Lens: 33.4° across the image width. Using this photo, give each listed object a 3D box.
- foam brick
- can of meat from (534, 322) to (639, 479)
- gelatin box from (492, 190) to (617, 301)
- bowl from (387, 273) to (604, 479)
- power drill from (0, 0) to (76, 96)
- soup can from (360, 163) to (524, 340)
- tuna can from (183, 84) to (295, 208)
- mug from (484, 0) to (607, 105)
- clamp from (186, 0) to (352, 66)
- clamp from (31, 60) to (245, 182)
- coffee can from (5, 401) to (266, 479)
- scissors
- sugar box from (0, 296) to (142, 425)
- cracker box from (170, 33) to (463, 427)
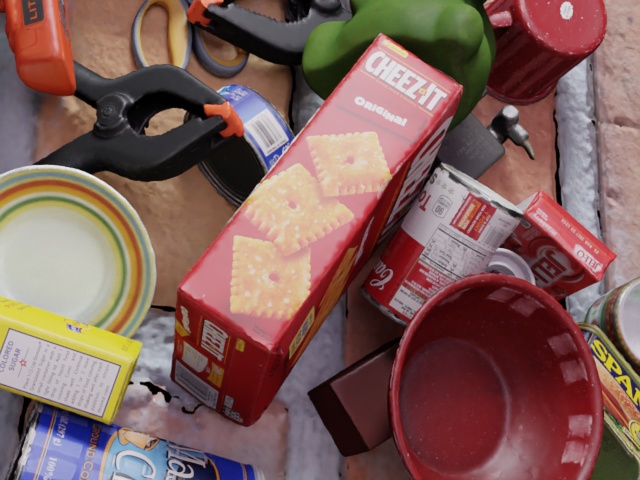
[{"bbox_3d":[0.041,0.105,0.725,0.078,0.051,0.053,-28,86,-25],"label":"foam brick"},{"bbox_3d":[0.190,0.120,0.752,0.102,0.058,0.083,51,31,1],"label":"can of meat"},{"bbox_3d":[0.159,0.009,0.777,0.073,0.089,0.030,42,64,-4],"label":"gelatin box"},{"bbox_3d":[0.100,0.104,0.673,0.161,0.055,0.162,6,77,-27],"label":"bowl"},{"bbox_3d":[-0.250,-0.117,0.659,0.187,0.057,0.184,-8,72,-7],"label":"power drill"},{"bbox_3d":[0.082,0.008,0.715,0.068,0.068,0.102,30,101,-10],"label":"soup can"},{"bbox_3d":[-0.052,-0.062,0.724,0.033,0.086,0.086,-39,89,-27],"label":"tuna can"},{"bbox_3d":[0.159,-0.163,0.835,0.117,0.082,0.093,-5,76,-22],"label":"mug"},{"bbox_3d":[0.004,-0.169,0.798,0.209,0.036,0.164,-18,80,-32],"label":"clamp"},{"bbox_3d":[-0.133,-0.084,0.691,0.171,0.039,0.120,-8,74,12],"label":"clamp"},{"bbox_3d":[-0.114,0.162,0.621,0.140,0.103,0.102,20,68,-13],"label":"coffee can"},{"bbox_3d":[-0.092,-0.202,0.791,0.096,0.016,0.201,12,70,-18],"label":"scissors"},{"bbox_3d":[-0.194,0.054,0.617,0.176,0.093,0.048,22,87,-7],"label":"sugar box"},{"bbox_3d":[-0.004,0.001,0.673,0.072,0.164,0.213,34,65,8],"label":"cracker box"}]
